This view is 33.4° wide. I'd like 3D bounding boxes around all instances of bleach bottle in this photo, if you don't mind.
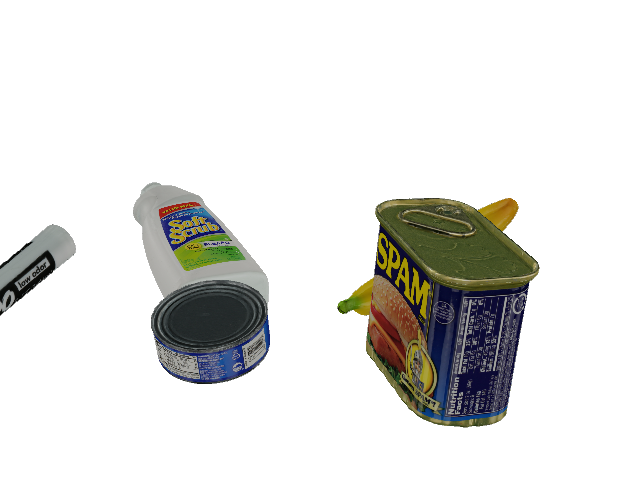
[{"bbox_3d":[-0.145,0.005,1.115,0.102,0.068,0.251,-9,31,-24],"label":"bleach bottle"}]

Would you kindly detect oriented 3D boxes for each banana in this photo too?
[{"bbox_3d":[0.106,0.023,1.037,0.198,0.037,0.069,-33,0,0],"label":"banana"}]

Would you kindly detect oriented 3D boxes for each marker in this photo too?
[{"bbox_3d":[-0.160,0.033,0.492,0.020,0.020,0.121,0,34,39],"label":"marker"}]

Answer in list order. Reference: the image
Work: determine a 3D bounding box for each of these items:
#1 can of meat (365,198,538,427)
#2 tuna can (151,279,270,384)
[{"bbox_3d":[0.063,0.035,0.548,0.057,0.084,0.102,-3,24,-18],"label":"can of meat"},{"bbox_3d":[-0.080,0.067,0.787,0.086,0.034,0.086,-3,33,2],"label":"tuna can"}]
